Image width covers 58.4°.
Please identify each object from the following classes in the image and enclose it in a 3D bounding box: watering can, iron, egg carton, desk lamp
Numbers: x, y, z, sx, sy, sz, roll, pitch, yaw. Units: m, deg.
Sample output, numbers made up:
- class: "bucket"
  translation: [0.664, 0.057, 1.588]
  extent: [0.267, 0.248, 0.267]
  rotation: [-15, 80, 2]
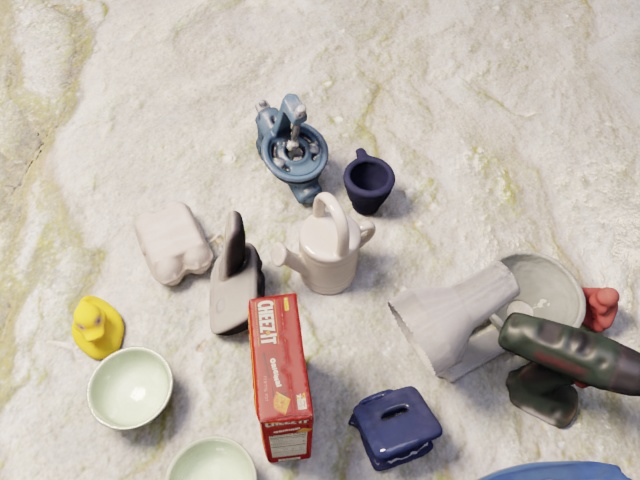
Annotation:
- class: "watering can"
  translation: [0.009, 0.005, 0.917]
  extent: [0.100, 0.194, 0.173]
  rotation: [39, 64, 21]
- class: "iron"
  translation: [0.294, 0.340, 0.743]
  extent: [0.258, 0.141, 0.118]
  rotation: [-1, 57, -3]
- class: "egg carton"
  translation: [-0.253, 0.004, 0.981]
  extent: [0.107, 0.069, 0.150]
  rotation: [-24, 61, -17]
- class: "desk lamp"
  translation: [0.197, 0.121, 0.837]
  extent: [0.203, 0.213, 0.117]
  rotation: [-24, 61, -17]

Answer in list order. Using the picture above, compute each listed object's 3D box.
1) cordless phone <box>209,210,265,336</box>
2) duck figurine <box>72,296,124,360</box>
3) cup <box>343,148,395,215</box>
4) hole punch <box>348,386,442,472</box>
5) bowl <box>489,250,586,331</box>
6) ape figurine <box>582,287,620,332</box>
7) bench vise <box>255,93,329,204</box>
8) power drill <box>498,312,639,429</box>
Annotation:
- class: "cordless phone"
  translation: [-0.135, 0.053, 0.885]
  extent: [0.094, 0.185, 0.147]
  rotation: [-5, 57, -5]
- class: "duck figurine"
  translation: [-0.354, 0.125, 0.890]
  extent: [0.077, 0.086, 0.104]
  rotation: [-21, 60, -15]
- class: "cup"
  translation: [0.083, -0.101, 1.047]
  extent: [0.092, 0.095, 0.117]
  rotation: [-10, 58, -8]
- class: "hole punch"
  translation: [0.105, 0.262, 0.816]
  extent: [0.109, 0.091, 0.101]
  rotation: [-17, 59, -13]
- class: "bowl"
  translation: [0.337, 0.105, 0.936]
  extent: [0.167, 0.075, 0.167]
  rotation: [1, 57, -1]
- class: "ape figurine"
  translation: [0.452, 0.105, 0.930]
  extent: [0.076, 0.092, 0.077]
  rotation: [-10, 58, -8]
- class: "bench vise"
  translation: [-0.071, -0.190, 1.024]
  extent: [0.207, 0.220, 0.122]
  rotation: [38, 64, 21]
- class: "power drill"
  translation: [0.353, 0.189, 0.803]
  extent: [0.229, 0.208, 0.076]
  rotation: [24, 60, 13]
